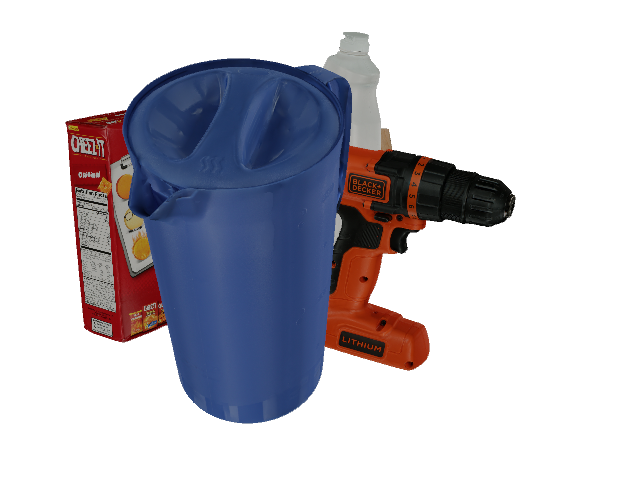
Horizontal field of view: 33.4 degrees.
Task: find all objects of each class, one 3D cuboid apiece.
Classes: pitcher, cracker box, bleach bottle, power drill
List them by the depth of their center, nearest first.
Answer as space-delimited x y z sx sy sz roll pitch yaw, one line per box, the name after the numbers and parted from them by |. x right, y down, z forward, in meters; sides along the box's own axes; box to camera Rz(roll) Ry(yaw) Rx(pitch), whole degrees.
-0.045 0.004 0.723 0.149 0.243 0.145 -5 44 -5 | pitcher
0.067 0.014 0.923 0.185 0.188 0.057 15 24 22 | power drill
-0.166 -0.025 1.071 0.072 0.214 0.163 11 20 37 | cracker box
0.029 -0.097 1.156 0.067 0.251 0.103 -9 25 -36 | bleach bottle

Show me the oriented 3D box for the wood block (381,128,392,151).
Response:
0.057 -0.081 1.514 0.091 0.090 0.206 2 28 -2 | wood block
